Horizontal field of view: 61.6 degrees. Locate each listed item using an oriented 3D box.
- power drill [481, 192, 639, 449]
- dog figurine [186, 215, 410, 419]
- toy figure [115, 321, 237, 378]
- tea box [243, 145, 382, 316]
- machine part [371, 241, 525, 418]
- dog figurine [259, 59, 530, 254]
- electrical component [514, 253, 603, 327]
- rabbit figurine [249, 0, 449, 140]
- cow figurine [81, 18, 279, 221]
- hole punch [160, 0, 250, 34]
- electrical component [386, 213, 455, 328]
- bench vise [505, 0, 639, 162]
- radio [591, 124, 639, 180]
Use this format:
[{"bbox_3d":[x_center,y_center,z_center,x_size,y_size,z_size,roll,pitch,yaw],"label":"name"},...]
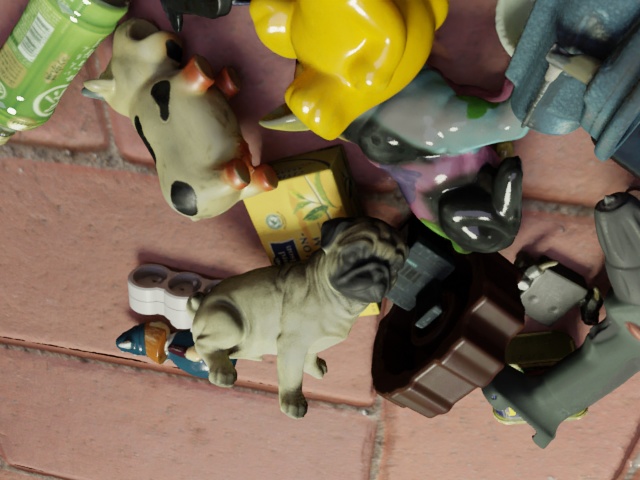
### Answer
[{"bbox_3d":[0.247,0.089,0.491,0.207,0.086,0.232,-41,106,20],"label":"power drill"},{"bbox_3d":[-0.028,0.040,0.499,0.172,0.121,0.190,23,111,-3],"label":"dog figurine"},{"bbox_3d":[-0.183,0.138,0.688,0.155,0.058,0.064,15,138,2],"label":"toy figure"},{"bbox_3d":[-0.001,-0.002,0.554,0.098,0.068,0.169,-12,118,20],"label":"tea box"},{"bbox_3d":[0.119,0.082,0.518,0.056,0.179,0.179,35,122,-11],"label":"machine part"},{"bbox_3d":[0.063,-0.085,0.465,0.219,0.108,0.191,6,117,15],"label":"dog figurine"},{"bbox_3d":[0.232,0.052,0.545,0.102,0.045,0.078,33,121,-8],"label":"electrical component"},{"bbox_3d":[0.022,-0.154,0.327,0.162,0.173,0.122,-15,72,17],"label":"rabbit figurine"},{"bbox_3d":[-0.134,-0.110,0.490,0.127,0.085,0.195,-25,86,21],"label":"cow figurine"},{"bbox_3d":[-0.077,-0.240,0.424,0.116,0.092,0.142,29,136,41],"label":"hole punch"},{"bbox_3d":[0.090,0.030,0.521,0.048,0.119,0.075,33,125,-9],"label":"electrical component"},{"bbox_3d":[0.199,-0.111,0.255,0.241,0.129,0.223,40,143,20],"label":"bench vise"},{"bbox_3d":[0.302,-0.123,0.355,0.131,0.073,0.229,36,112,10],"label":"radio"}]
